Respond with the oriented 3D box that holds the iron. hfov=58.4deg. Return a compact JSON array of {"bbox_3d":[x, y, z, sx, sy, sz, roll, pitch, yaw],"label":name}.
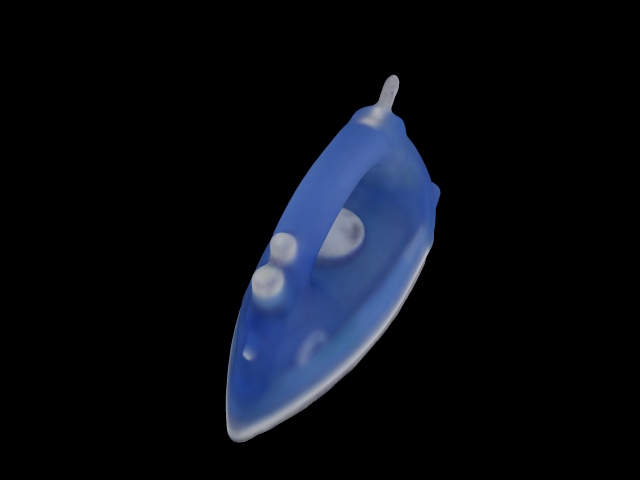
[{"bbox_3d":[0.004,0.001,0.400,0.118,0.141,0.259,20,50,18],"label":"iron"}]
